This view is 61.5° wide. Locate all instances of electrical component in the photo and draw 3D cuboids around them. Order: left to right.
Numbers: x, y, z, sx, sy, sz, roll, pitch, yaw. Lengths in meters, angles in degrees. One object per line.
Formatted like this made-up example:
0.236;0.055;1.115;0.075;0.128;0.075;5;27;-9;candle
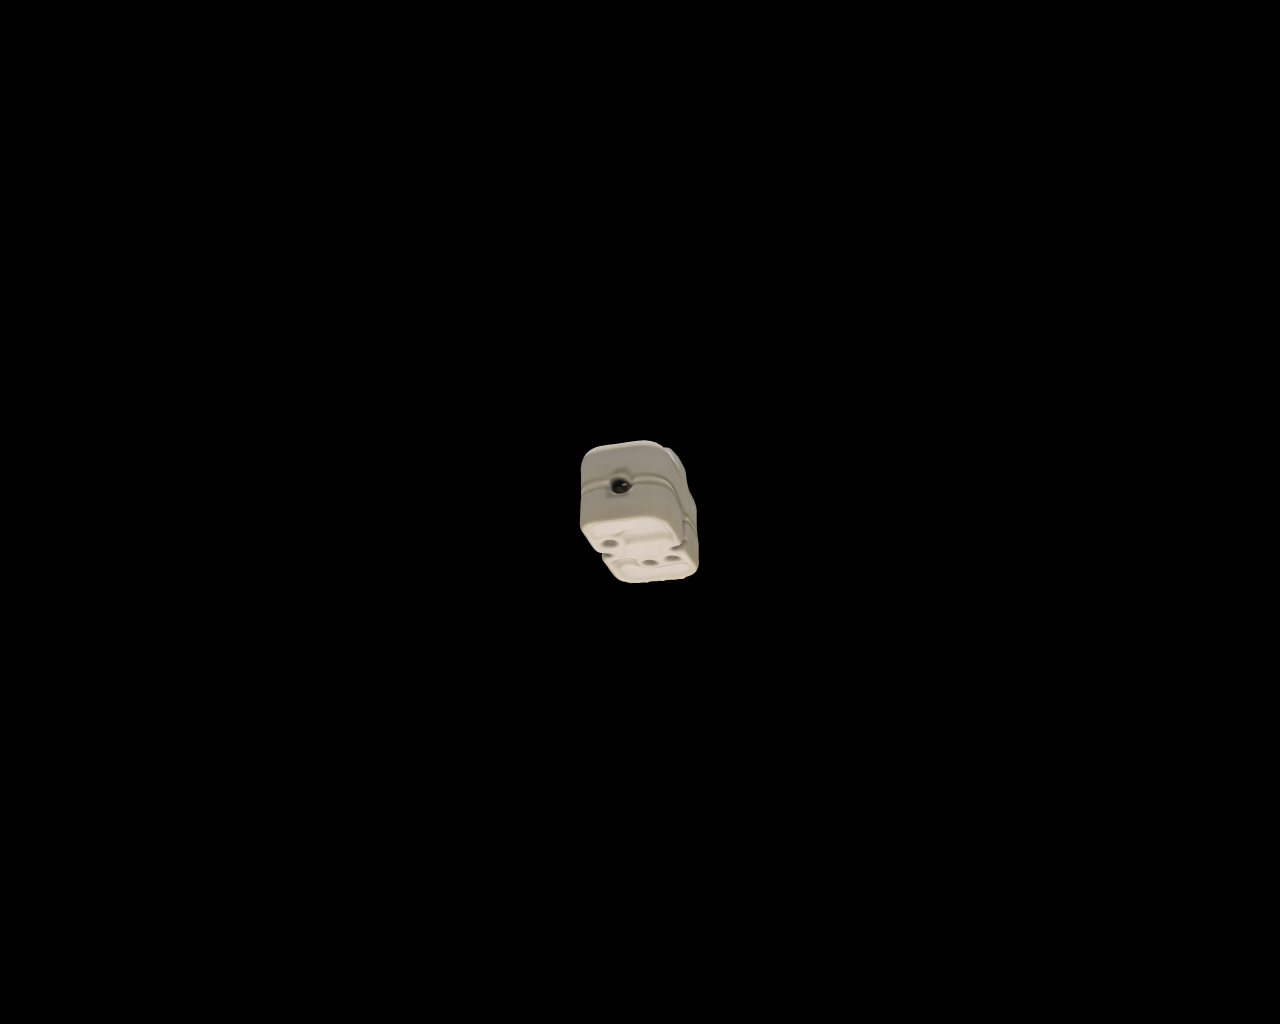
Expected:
0.001;-0.003;0.650;0.054;0.059;0.095;-7;-27;14;electrical component
